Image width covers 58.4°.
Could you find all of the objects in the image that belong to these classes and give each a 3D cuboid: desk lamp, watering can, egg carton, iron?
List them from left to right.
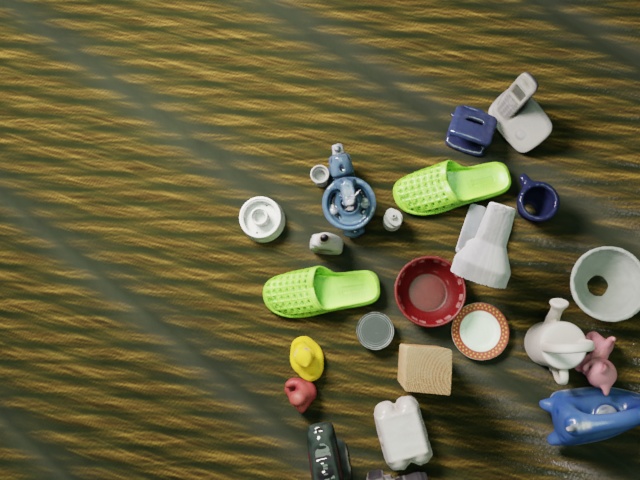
[{"bbox_3d":[0.181,0.426,1.265,0.107,0.069,0.150,-16,81,1],"label":"egg carton"},{"bbox_3d":[0.357,0.007,1.242,0.118,0.213,0.203,17,83,6],"label":"desk lamp"},{"bbox_3d":[0.506,0.215,1.212,0.101,0.194,0.173,-24,81,0],"label":"watering can"},{"bbox_3d":[0.612,0.372,1.209,0.258,0.141,0.118,-10,81,2],"label":"iron"}]

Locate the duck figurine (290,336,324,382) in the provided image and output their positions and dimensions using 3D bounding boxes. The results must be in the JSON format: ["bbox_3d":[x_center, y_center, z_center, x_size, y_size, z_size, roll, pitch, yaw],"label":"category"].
[{"bbox_3d":[-0.032,0.269,1.292,0.077,0.086,0.104,-21,81,1],"label":"duck figurine"}]

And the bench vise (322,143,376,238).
[{"bbox_3d":[0.046,-0.116,1.276,0.121,0.220,0.207,-29,81,-1],"label":"bench vise"}]

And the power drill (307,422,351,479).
[{"bbox_3d":[0.023,0.492,1.195,0.075,0.208,0.229,-12,81,2],"label":"power drill"}]

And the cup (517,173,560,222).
[{"bbox_3d":[0.480,-0.091,1.308,0.091,0.095,0.118,-28,81,-1],"label":"cup"}]

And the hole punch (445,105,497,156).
[{"bbox_3d":[0.354,-0.265,1.343,0.108,0.091,0.101,20,83,6],"label":"hole punch"}]

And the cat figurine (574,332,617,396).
[{"bbox_3d":[0.608,0.265,1.237,0.067,0.118,0.128,23,84,7],"label":"cat figurine"}]

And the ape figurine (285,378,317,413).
[{"bbox_3d":[-0.046,0.348,1.279,0.076,0.092,0.078,-6,81,3],"label":"ape figurine"}]

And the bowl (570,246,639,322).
[{"bbox_3d":[0.634,0.101,1.281,0.167,0.075,0.167,0,82,4],"label":"bowl"}]

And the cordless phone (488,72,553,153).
[{"bbox_3d":[0.466,-0.290,1.293,0.094,0.185,0.147,-39,81,-2],"label":"cordless phone"}]

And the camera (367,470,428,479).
[{"bbox_3d":[0.176,0.565,1.229,0.137,0.101,0.143,-16,81,1],"label":"camera"}]

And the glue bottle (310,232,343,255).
[{"bbox_3d":[0.012,0.005,1.284,0.078,0.173,0.037,1,82,4],"label":"glue bottle"}]
